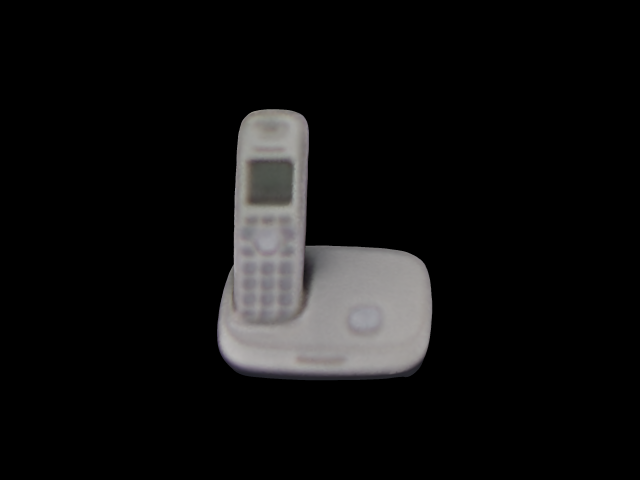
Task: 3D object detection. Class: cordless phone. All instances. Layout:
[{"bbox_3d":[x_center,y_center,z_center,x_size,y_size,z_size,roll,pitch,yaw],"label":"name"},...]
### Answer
[{"bbox_3d":[0.004,0.001,0.400,0.147,0.185,0.094,0,7,4],"label":"cordless phone"}]
